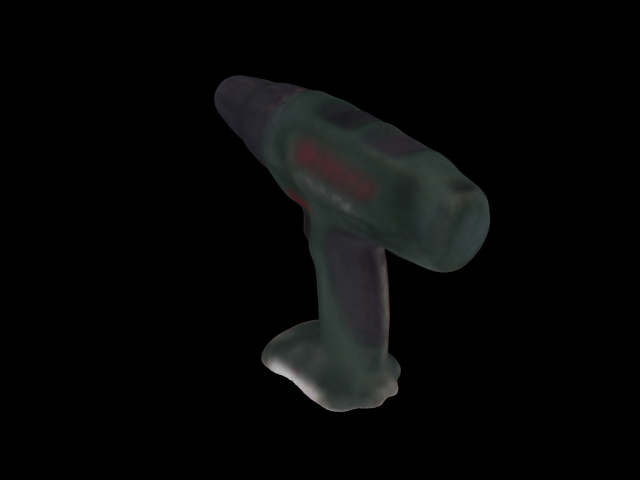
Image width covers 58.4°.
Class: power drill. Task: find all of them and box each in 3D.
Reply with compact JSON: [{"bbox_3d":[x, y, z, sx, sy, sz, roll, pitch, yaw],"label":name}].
[{"bbox_3d":[0.004,0.001,0.400,0.076,0.208,0.228,-22,31,-40],"label":"power drill"}]
